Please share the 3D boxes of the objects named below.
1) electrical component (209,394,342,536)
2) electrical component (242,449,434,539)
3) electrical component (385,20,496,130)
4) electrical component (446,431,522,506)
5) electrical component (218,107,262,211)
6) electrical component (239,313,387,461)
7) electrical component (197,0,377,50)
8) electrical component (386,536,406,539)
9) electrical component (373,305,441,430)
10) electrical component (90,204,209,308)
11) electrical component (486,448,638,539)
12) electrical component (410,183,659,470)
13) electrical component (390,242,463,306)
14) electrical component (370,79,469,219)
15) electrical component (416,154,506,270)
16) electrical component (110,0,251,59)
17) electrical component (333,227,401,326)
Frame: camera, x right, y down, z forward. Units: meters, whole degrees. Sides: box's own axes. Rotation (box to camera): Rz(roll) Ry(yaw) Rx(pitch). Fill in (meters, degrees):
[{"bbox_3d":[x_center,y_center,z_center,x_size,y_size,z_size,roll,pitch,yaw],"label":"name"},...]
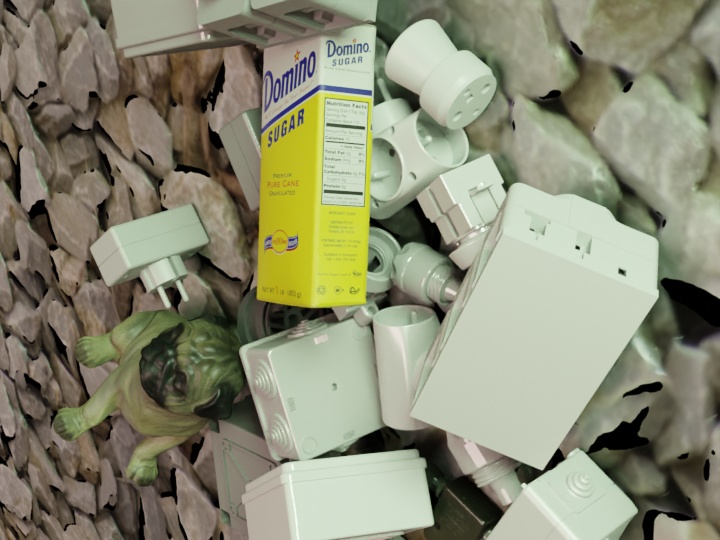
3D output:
[{"bbox_3d":[-0.068,0.171,0.892,0.109,0.056,0.108,15,117,43],"label":"electrical component"},{"bbox_3d":[-0.018,0.170,0.777,0.109,0.109,0.056,138,126,-61],"label":"electrical component"},{"bbox_3d":[0.049,-0.118,0.651,0.055,0.045,0.045,46,135,24],"label":"electrical component"},{"bbox_3d":[0.087,0.124,0.712,0.043,0.043,0.062,-37,78,48],"label":"electrical component"},{"bbox_3d":[-0.054,-0.089,0.774,0.077,0.047,0.065,-26,86,49],"label":"electrical component"},{"bbox_3d":[-0.029,0.084,0.781,0.048,0.100,0.099,-7,101,61],"label":"electrical component"},{"bbox_3d":[-0.039,-0.236,0.632,0.105,0.060,0.186,0,82,48],"label":"electrical component"},{"bbox_3d":[0.034,0.256,0.822,0.077,0.047,0.065,34,129,34],"label":"electrical component"},{"bbox_3d":[0.046,0.070,0.734,0.079,0.043,0.077,12,114,44],"label":"electrical component"},{"bbox_3d":[-0.169,-0.005,0.908,0.047,0.083,0.075,-32,82,49],"label":"electrical component"},{"bbox_3d":[0.127,0.163,0.671,0.061,0.062,0.096,47,135,24],"label":"electrical component"},{"bbox_3d":[0.099,0.033,0.627,0.089,0.061,0.150,22,129,0],"label":"electrical component"},{"bbox_3d":[0.051,0.007,0.709,0.061,0.035,0.035,30,126,34],"label":"electrical component"},{"bbox_3d":[0.022,-0.084,0.695,0.077,0.044,0.079,-35,75,48],"label":"electrical component"},{"bbox_3d":[0.069,-0.033,0.661,0.055,0.048,0.066,63,160,5],"label":"electrical component"},{"bbox_3d":[-0.098,-0.183,0.736,0.109,0.109,0.056,3,105,47],"label":"electrical component"},{"bbox_3d":[0.000,0.000,0.754,0.066,0.048,0.055,60,146,11],"label":"electrical component"}]
